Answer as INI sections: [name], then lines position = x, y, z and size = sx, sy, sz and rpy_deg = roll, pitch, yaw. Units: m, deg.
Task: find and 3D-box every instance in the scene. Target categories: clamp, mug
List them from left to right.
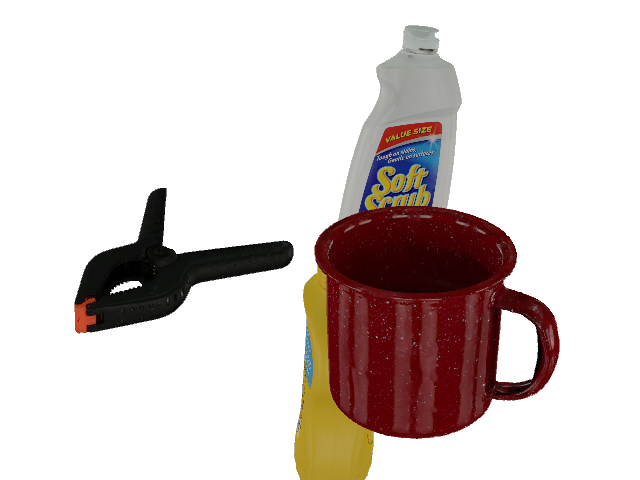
[clamp]
position = -0.149, 0.018, 0.958
size = 0.165, 0.036, 0.209
rpy_deg = 27, 39, 31
[mug]
position = 0.055, 0.041, 0.503
size = 0.117, 0.081, 0.093
rpy_deg = 12, 29, 24

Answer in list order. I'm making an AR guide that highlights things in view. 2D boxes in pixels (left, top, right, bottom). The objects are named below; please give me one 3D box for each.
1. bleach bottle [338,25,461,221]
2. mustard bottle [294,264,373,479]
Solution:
[bleach bottle]
position = 0.066, -0.064, 0.948
size = 0.102, 0.251, 0.068
rpy_deg = 7, 20, 2
[mustard bottle]
position = 0.014, 0.078, 0.737
size = 0.058, 0.192, 0.096
rpy_deg = 5, 33, 3
